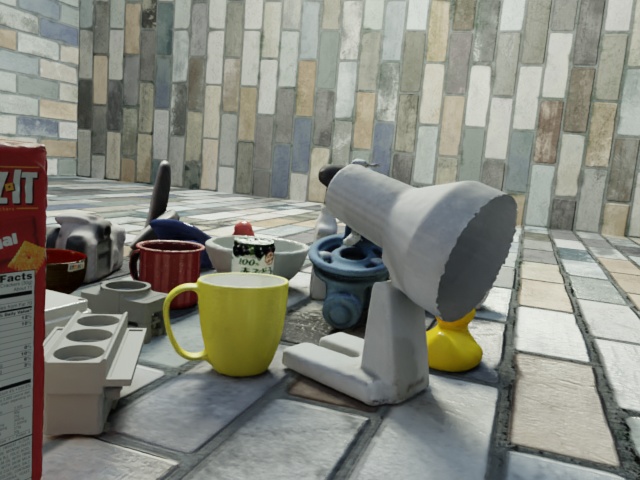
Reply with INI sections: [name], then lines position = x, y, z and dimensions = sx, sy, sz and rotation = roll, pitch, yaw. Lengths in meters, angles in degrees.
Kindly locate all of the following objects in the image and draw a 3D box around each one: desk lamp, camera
[desk lamp]
position = 0.068, 0.040, 0.540
dimensions = 0.202, 0.213, 0.118
rotation = 12, 11, 40
[camera]
position = -0.401, 0.003, 0.919
dimensions = 0.136, 0.101, 0.143
rotation = 5, 8, 2

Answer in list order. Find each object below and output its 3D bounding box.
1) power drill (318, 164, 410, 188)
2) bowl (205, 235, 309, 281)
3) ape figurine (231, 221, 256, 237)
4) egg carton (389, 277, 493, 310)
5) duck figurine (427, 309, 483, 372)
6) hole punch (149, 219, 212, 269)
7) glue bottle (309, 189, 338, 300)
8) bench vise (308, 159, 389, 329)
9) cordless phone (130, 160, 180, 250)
[power drill]
position = 0.085, -0.023, 1.002
dimensions = 0.230, 0.208, 0.075
rotation = -2, 11, -39
[bowl]
position = -0.102, 0.041, 0.924
dimensions = 0.167, 0.075, 0.167
rotation = 5, 8, 0
[ape figurine]
position = -0.141, 0.010, 1.053
dimensions = 0.075, 0.092, 0.078
rotation = 12, 11, 41
[egg carton]
position = 0.191, 0.069, 0.915
dimensions = 0.150, 0.069, 0.107
rotation = 2, 9, -19
[duck figurine]
position = 0.148, 0.096, 0.648
dimensions = 0.077, 0.086, 0.105
rotation = 8, 9, 24
[hole punch]
position = -0.244, 0.005, 1.031
dimensions = 0.108, 0.091, 0.101
rotation = 8, 9, 24
[glue bottle]
position = 0.008, 0.003, 0.901
dimensions = 0.037, 0.173, 0.078
rotation = 4, 8, -4
[bench vise]
position = 0.043, -0.003, 0.803
dimensions = 0.121, 0.220, 0.207
rotation = 4, 8, -5
[cordless phone]
position = -0.328, -0.067, 1.151
dimensions = 0.094, 0.185, 0.147
rotation = 2, 9, -16
